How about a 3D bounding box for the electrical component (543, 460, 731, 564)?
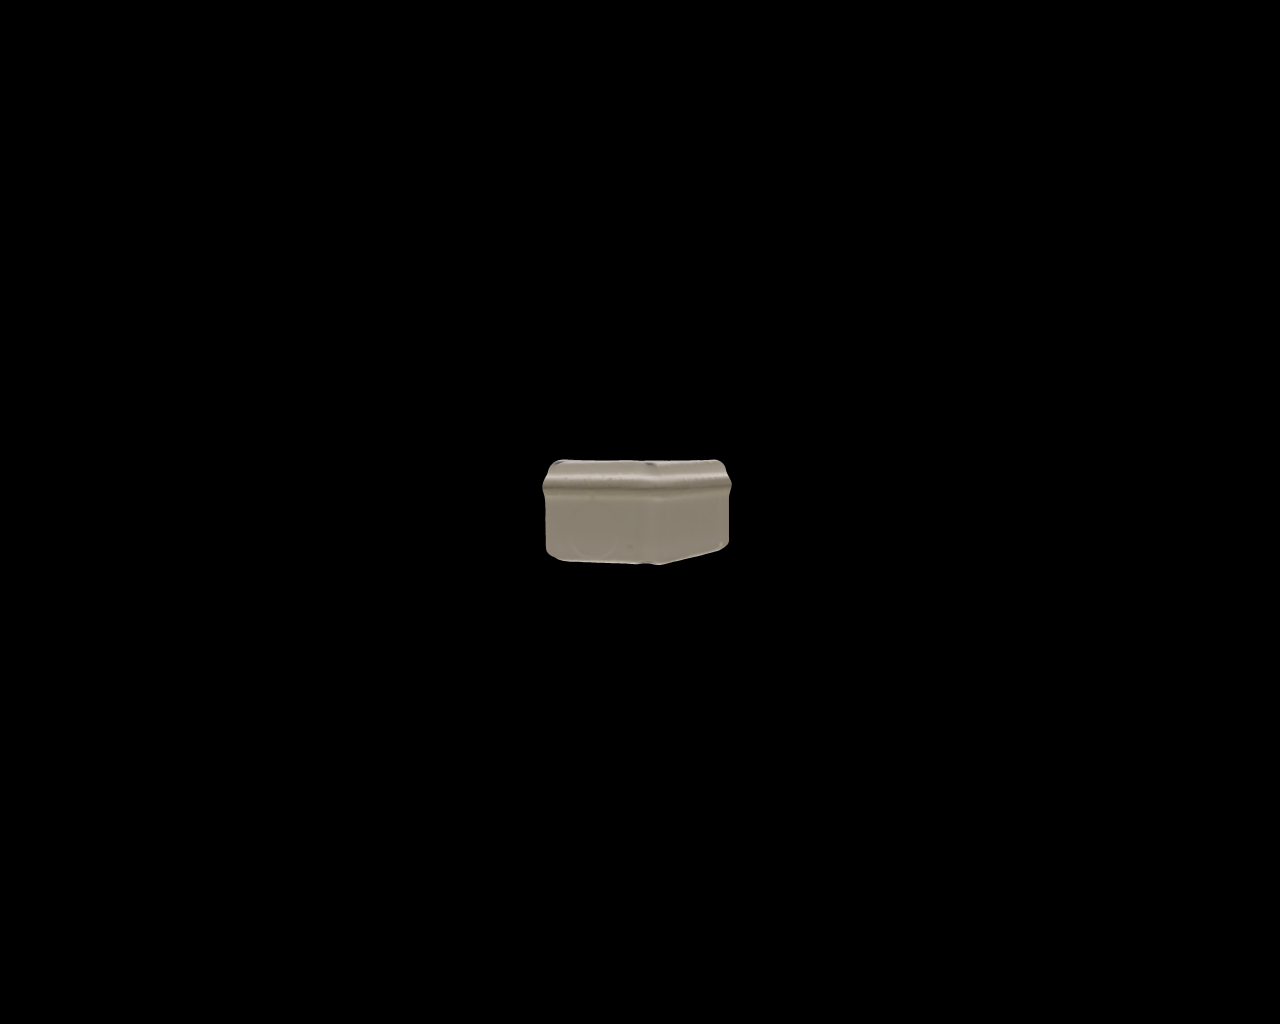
[{"bbox_3d":[0.001,-0.003,0.650,0.078,0.057,0.113,1,3,28],"label":"electrical component"}]
